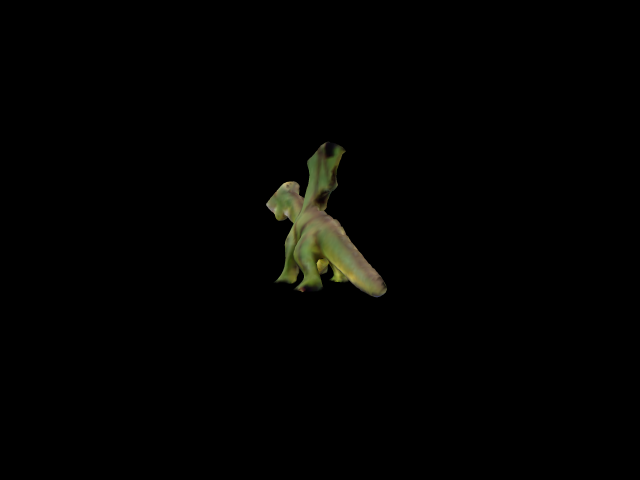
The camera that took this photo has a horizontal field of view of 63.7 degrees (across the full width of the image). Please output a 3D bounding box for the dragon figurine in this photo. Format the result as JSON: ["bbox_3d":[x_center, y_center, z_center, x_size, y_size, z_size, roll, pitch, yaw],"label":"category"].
[{"bbox_3d":[0.003,-0.043,0.850,0.122,0.243,0.409,1,-1,-28],"label":"dragon figurine"}]
